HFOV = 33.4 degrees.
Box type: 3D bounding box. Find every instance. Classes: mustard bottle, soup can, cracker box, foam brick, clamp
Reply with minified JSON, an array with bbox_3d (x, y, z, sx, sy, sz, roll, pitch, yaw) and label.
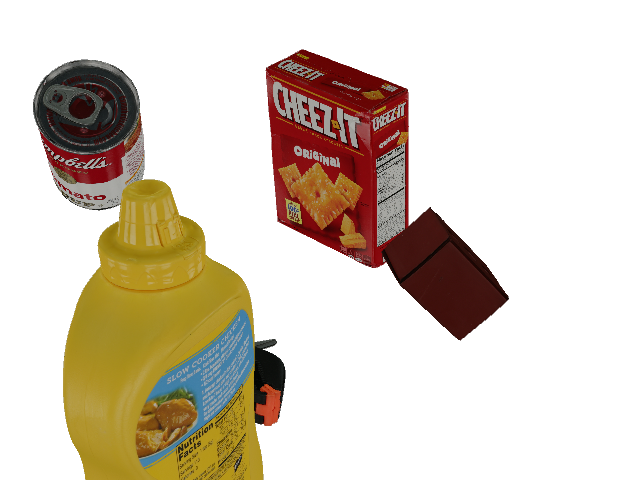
[{"bbox_3d":[-0.064,0.064,0.444,0.058,0.192,0.096,17,34,28],"label":"mustard bottle"},{"bbox_3d":[-0.156,-0.070,0.732,0.068,0.068,0.102,0,-20,-7],"label":"soup can"},{"bbox_3d":[0.019,-0.092,1.233,0.164,0.214,0.072,27,46,35],"label":"cracker box"},{"bbox_3d":[0.093,0.026,0.800,0.078,0.051,0.053,43,11,-29],"label":"foam brick"},{"bbox_3d":[-0.086,0.101,0.922,0.164,0.036,0.210,-9,21,-39],"label":"clamp"}]

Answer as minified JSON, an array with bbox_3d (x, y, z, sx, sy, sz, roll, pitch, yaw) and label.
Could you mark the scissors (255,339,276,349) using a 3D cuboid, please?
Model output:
[{"bbox_3d":[-0.128,0.141,1.160,0.201,0.016,0.096,-3,27,-22],"label":"scissors"}]
